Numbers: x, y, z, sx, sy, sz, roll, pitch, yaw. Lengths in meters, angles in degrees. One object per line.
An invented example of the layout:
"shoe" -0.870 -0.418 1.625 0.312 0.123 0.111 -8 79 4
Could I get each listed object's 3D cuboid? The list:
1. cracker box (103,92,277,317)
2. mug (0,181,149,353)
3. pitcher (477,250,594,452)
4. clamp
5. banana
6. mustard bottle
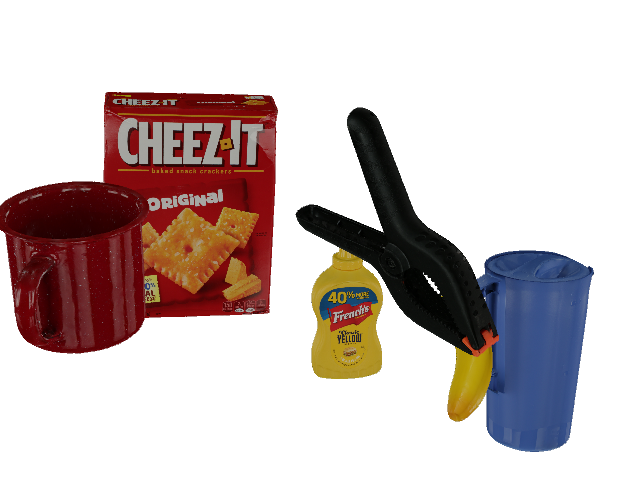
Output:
"cracker box" -0.128 -0.032 1.041 0.164 0.214 0.072 0 21 -10
"mug" -0.154 0.022 0.658 0.093 0.081 0.117 6 25 9
"pitcher" 0.262 0.142 1.361 0.149 0.243 0.144 5 16 17
"clamp" 0.067 0.002 0.856 0.036 0.210 0.165 -33 -21 -30
"banana" 0.145 0.114 1.113 0.069 0.037 0.198 -24 33 5
"mustard bottle" 0.036 0.091 1.443 0.096 0.192 0.058 -2 20 -6
